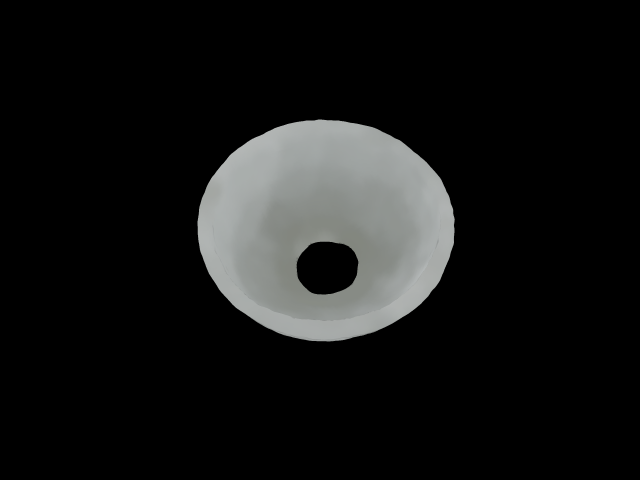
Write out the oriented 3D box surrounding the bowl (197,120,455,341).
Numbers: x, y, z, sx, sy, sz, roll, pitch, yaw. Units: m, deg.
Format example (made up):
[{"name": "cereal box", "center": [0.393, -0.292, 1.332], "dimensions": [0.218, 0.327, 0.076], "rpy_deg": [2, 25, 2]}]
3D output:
[{"name": "bowl", "center": [0.004, 0.001, 0.400], "dimensions": [0.167, 0.075, 0.167], "rpy_deg": [0, 60, 0]}]
